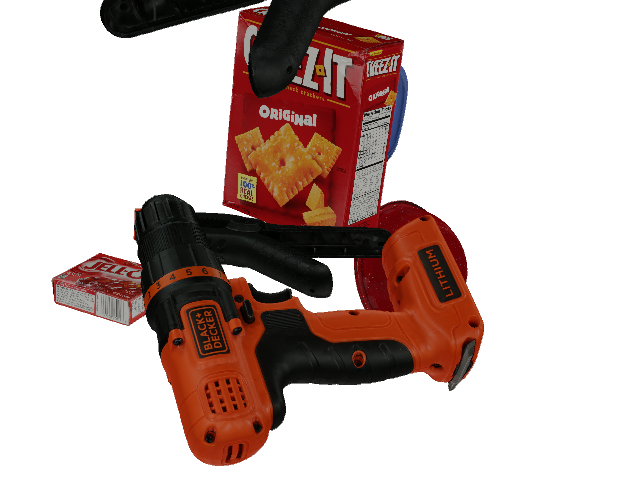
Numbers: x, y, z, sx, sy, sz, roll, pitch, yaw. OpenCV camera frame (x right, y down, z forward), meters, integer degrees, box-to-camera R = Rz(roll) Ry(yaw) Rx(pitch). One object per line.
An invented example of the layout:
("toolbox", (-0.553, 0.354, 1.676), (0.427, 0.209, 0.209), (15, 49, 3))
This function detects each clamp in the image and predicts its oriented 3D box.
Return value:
("clamp", (-0.008, -0.124, 0.511), (0.171, 0.039, 0.120), (-34, 51, -20))
("clamp", (-0.058, 0.004, 0.845), (0.210, 0.036, 0.164), (8, 12, 12))

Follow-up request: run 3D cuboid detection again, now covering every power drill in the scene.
("power drill", (-0.011, 0.036, 0.643), (0.187, 0.184, 0.057), (-10, -36, -16))

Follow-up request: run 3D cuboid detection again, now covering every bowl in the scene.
("bowl", (0.114, 0.032, 1.193), (0.161, 0.162, 0.055), (0, -6, -42))

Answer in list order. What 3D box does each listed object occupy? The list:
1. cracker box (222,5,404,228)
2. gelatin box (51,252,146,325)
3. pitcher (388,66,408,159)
("cracker box", (-0.014, -0.114, 1.084), (0.164, 0.214, 0.071), (23, 29, 31))
("gelatin box", (-0.195, 0.044, 1.006), (0.089, 0.030, 0.073), (14, 24, 23))
("pitcher", (0.006, -0.130, 1.315), (0.144, 0.243, 0.149), (-9, 27, -28))
